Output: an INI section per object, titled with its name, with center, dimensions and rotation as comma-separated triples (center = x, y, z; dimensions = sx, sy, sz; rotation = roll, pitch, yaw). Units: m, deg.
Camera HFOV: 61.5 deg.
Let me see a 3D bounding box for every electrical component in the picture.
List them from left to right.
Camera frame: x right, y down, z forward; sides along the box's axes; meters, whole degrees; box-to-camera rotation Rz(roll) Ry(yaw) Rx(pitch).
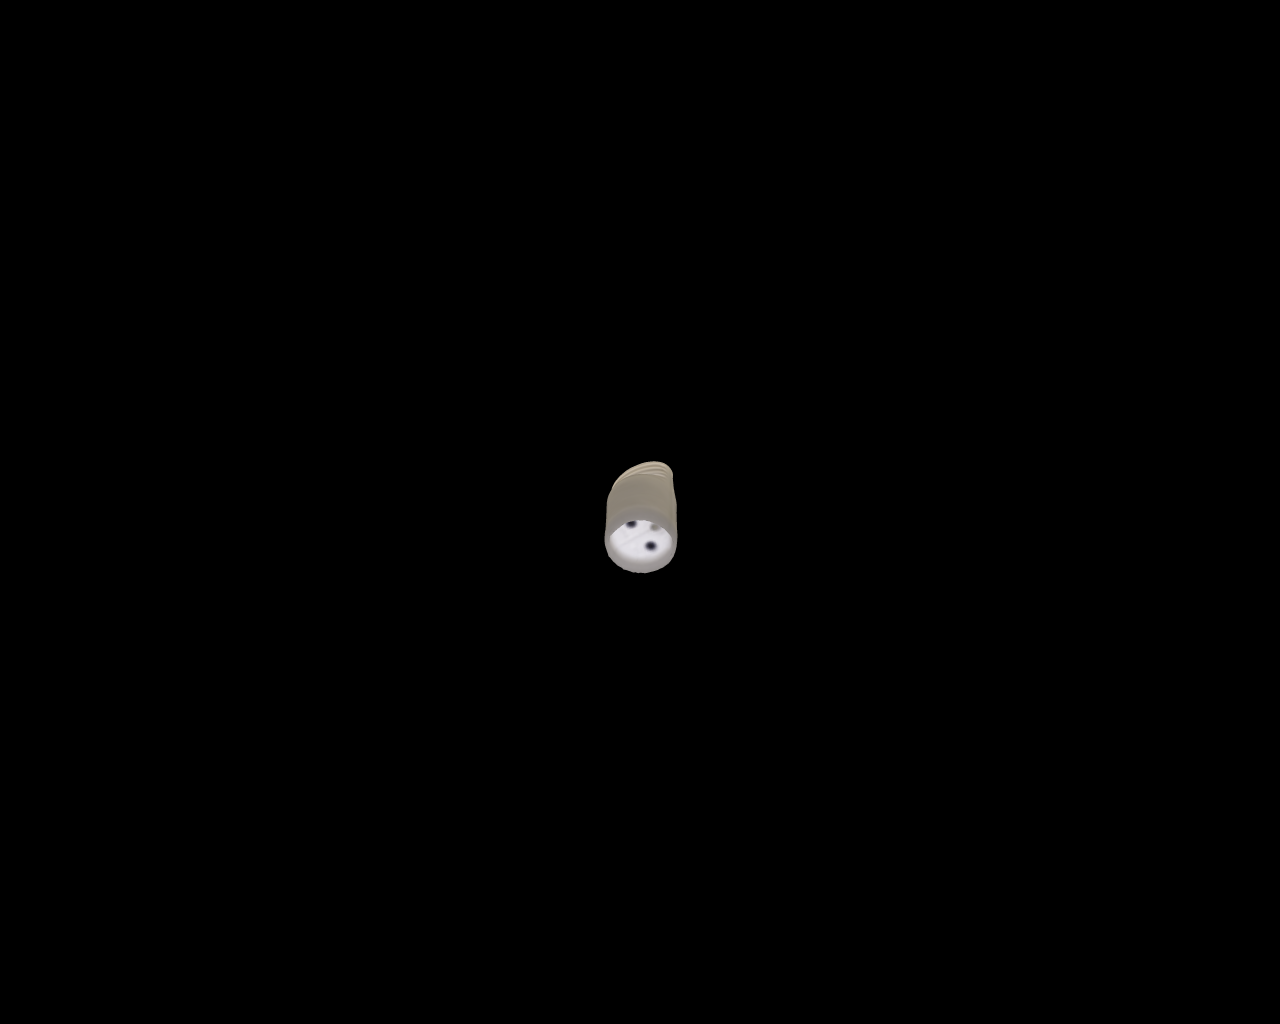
[electrical component]
center = 0.001, -0.003, 0.650
dimensions = 0.043, 0.043, 0.081
rotation = 0, 36, 0
